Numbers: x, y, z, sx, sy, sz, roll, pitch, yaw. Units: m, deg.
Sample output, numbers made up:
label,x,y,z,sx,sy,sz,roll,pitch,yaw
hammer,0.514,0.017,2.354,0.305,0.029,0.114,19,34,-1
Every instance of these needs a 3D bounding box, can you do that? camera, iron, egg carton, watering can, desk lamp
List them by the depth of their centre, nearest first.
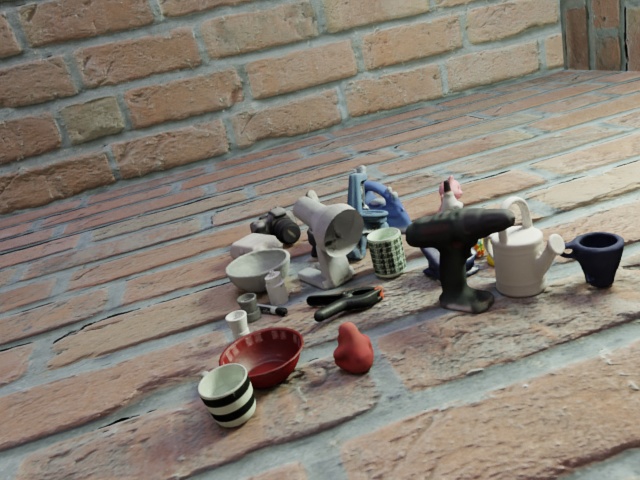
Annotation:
label,x,y,z,sx,sy,sz,roll,pitch,yaw
watering can,0.399,0.008,1.138,0.172,0.194,0.101,1,25,34
desk lamp,0.012,0.005,1.355,0.118,0.214,0.202,-26,24,-31
egg carton,-0.182,0.030,1.616,0.149,0.069,0.107,6,28,42
iron,0.174,-0.106,1.655,0.119,0.142,0.257,-25,23,-29
camera,-0.126,-0.036,1.713,0.143,0.101,0.136,-20,21,-19

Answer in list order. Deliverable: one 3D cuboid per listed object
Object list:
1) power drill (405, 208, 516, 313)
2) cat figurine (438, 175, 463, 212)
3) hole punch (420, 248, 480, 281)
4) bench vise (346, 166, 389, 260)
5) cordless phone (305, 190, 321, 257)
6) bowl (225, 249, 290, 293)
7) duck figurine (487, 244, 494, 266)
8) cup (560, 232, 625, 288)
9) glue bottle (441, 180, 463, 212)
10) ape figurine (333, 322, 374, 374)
label,x,y,z,sx,sy,sz,roll,pitch,yaw
power drill,0.280,0.033,1.123,0.228,0.209,0.076,5,27,40
cat figurine,0.363,-0.122,1.615,0.067,0.118,0.128,-1,24,30
hole punch,0.290,0.035,1.283,0.109,0.091,0.100,-21,22,-19
bench vise,0.103,-0.071,1.490,0.121,0.220,0.208,-3,22,25
cordless phone,0.008,-0.060,1.571,0.094,0.185,0.147,-9,21,11
bowl,-0.149,0.087,1.439,0.167,0.075,0.167,-11,20,5
duck figurine,0.421,0.004,1.290,0.105,0.086,0.077,-18,21,-14
cup,0.525,0.043,1.110,0.117,0.095,0.092,-5,22,21
glue bottle,0.323,-0.064,1.406,0.078,0.173,0.037,-1,24,30
ape figurine,0.057,0.187,1.021,0.078,0.092,0.076,-18,21,-13
